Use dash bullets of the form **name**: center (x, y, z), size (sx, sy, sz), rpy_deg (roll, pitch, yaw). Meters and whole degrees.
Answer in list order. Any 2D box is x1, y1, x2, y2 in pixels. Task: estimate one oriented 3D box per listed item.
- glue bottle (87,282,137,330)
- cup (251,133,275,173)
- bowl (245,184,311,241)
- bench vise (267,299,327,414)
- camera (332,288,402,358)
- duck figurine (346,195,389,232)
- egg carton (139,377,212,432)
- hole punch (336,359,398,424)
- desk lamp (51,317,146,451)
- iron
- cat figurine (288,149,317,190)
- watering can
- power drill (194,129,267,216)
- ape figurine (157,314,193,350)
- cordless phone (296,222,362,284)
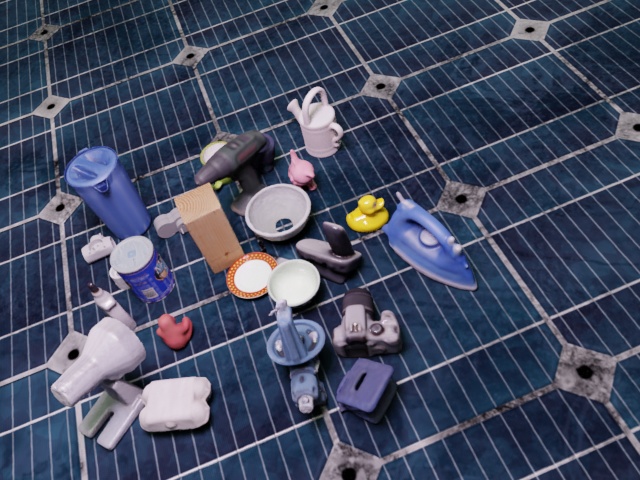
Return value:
- **glue bottle**: center (-0.480, 0.146, 1.300), size (0.078, 0.173, 0.037), rpy_deg (30, 65, 29)
- **cup**: center (-0.161, -0.217, 1.551), size (0.091, 0.095, 0.118), rpy_deg (2, 55, 14)
- **bowl**: center (-0.098, -0.056, 1.432), size (0.167, 0.075, 0.167), rpy_deg (-6, 53, 8)
- **bench vise**: center (-0.035, 0.221, 1.122), size (0.121, 0.220, 0.207), rpy_deg (-28, 53, -9)
- **camera**: center (0.097, 0.166, 1.210), size (0.143, 0.101, 0.137), rpy_deg (-5, 53, 8)
- **duck figurine**: center (0.113, -0.071, 1.392), size (0.104, 0.086, 0.077), rpy_deg (-15, 52, 1)
- **egg carton**: center (-0.297, 0.341, 1.183), size (0.150, 0.069, 0.107), rpy_deg (-8, 53, 6)
- **hole punch**: center (0.088, 0.291, 1.126), size (0.100, 0.091, 0.109), rpy_deg (21, 61, 25)
- **desk lamp**: center (-0.434, 0.288, 1.160), size (0.117, 0.214, 0.203), rpy_deg (18, 60, 24)
- **iron**: center (0.254, -0.002, 1.276), size (0.119, 0.142, 0.257), rpy_deg (-38, 56, -16)
- **cat figurine**: center (-0.052, -0.182, 1.488), size (0.067, 0.118, 0.127), rpy_deg (-20, 53, -3)
- **watering can**: center (-0.013, -0.324, 1.536), size (0.172, 0.194, 0.101), rpy_deg (9, 56, 18)
- **power drill**: center (-0.207, -0.160, 1.447), size (0.075, 0.209, 0.230), rpy_deg (22, 61, 26)
- **ape figurine**: center (-0.331, 0.198, 1.282), size (0.077, 0.092, 0.076), rpy_deg (-7, 53, 7)
- **cordless phone**: center (0.012, 0.005, 1.294), size (0.147, 0.185, 0.094), rpy_deg (14, 58, 21)
